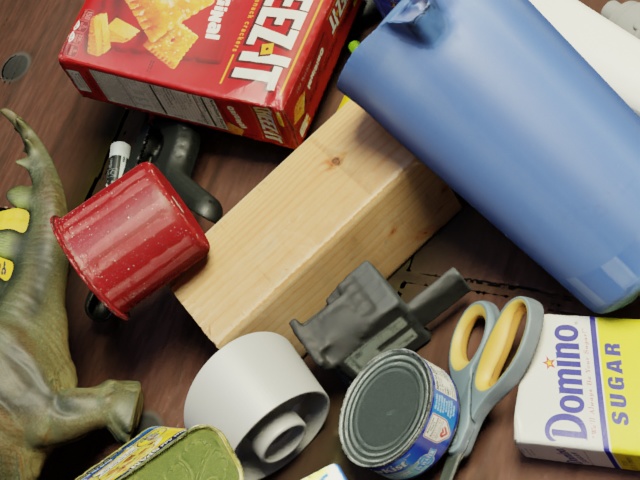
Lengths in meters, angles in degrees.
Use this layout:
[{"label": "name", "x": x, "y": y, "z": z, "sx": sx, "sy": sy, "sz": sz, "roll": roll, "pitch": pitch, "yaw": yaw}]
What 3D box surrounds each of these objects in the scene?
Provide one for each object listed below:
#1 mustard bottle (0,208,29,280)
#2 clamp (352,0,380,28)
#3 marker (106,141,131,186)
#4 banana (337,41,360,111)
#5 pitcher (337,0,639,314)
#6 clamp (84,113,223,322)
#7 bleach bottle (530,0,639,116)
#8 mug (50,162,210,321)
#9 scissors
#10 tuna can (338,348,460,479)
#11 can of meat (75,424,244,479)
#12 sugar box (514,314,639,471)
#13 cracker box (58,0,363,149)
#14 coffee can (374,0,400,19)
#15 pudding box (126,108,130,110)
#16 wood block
[{"label": "mustard bottle", "x": -0.274, "y": 0.068, "z": 0.926, "sx": 0.096, "sy": 0.058, "sz": 0.191, "roll": -15, "pitch": 58, "yaw": 19}, {"label": "clamp", "x": 0.052, "y": -0.243, "z": 0.943, "sx": 0.120, "sy": 0.039, "sz": 0.171, "roll": 38, "pitch": 98, "yaw": 19}, {"label": "marker", "x": -0.187, "y": -0.034, "z": 0.965, "sx": 0.020, "sy": 0.020, "sz": 0.121, "roll": -10, "pitch": 60, "yaw": 21}, {"label": "banana", "x": 0.004, "y": -0.078, "z": 0.888, "sx": 0.070, "sy": 0.037, "sz": 0.197, "roll": 21, "pitch": 73, "yaw": 48}, {"label": "pitcher", "x": 0.140, "y": -0.070, "z": 0.720, "sx": 0.243, "sy": 0.145, "sz": 0.149, "roll": 45, "pitch": 50, "yaw": 6}, {"label": "clamp", "x": -0.132, "y": -0.047, "z": 0.907, "sx": 0.165, "sy": 0.036, "sz": 0.210, "roll": -32, "pitch": 39, "yaw": 35}, {"label": "bleach bottle", "x": 0.236, "y": -0.090, "z": 0.753, "sx": 0.251, "sy": 0.102, "sz": 0.068, "roll": 39, "pitch": 87, "yaw": 28}, {"label": "mug", "x": -0.136, "y": -0.007, "z": 0.780, "sx": 0.081, "sy": 0.093, "sz": 0.117, "roll": -35, "pitch": 26, "yaw": -1}, {"label": "scissors", "x": 0.092, "y": 0.124, "z": 0.735, "sx": 0.202, "sy": 0.016, "sz": 0.096, "roll": -63, "pitch": 22, "yaw": 8}, {"label": "tuna can", "x": 0.054, "y": 0.120, "z": 0.733, "sx": 0.086, "sy": 0.033, "sz": 0.086, "roll": -33, "pitch": 41, "yaw": 33}, {"label": "can of meat", "x": -0.114, "y": 0.166, "z": 0.707, "sx": 0.102, "sy": 0.057, "sz": 0.084, "roll": -33, "pitch": 10, "yaw": -30}, {"label": "sugar box", "x": 0.216, "y": 0.099, "z": 0.677, "sx": 0.176, "sy": 0.048, "sz": 0.093, "roll": 2, "pitch": 64, "yaw": 26}, {"label": "cracker box", "x": -0.091, "y": -0.183, "z": 0.902, "sx": 0.214, "sy": 0.072, "sz": 0.164, "roll": 15, "pitch": 71, "yaw": 19}, {"label": "coffee can", "x": 0.092, "y": -0.205, "z": 0.849, "sx": 0.103, "sy": 0.140, "sz": 0.103, "roll": -12, "pitch": 58, "yaw": 20}, {"label": "pudding box", "x": -0.128, "y": -0.170, "z": 0.991, "sx": 0.114, "sy": 0.039, "sz": 0.090, "roll": -9, "pitch": 45, "yaw": 24}, {"label": "wood block", "x": -0.005, "y": 0.001, "z": 0.814, "sx": 0.206, "sy": 0.090, "sz": 0.091, "roll": -43, "pitch": 52, "yaw": -1}]
